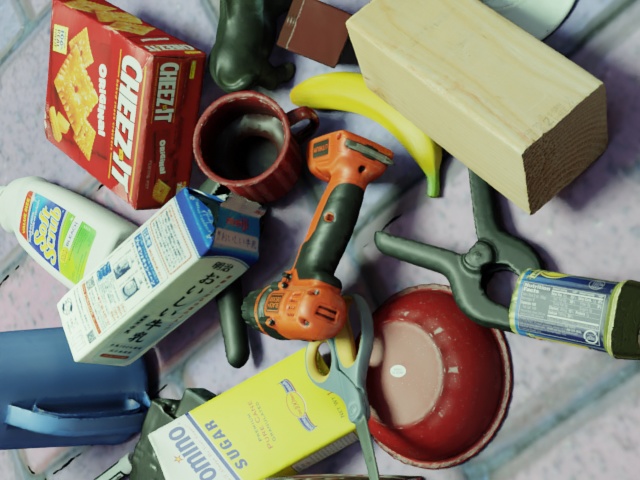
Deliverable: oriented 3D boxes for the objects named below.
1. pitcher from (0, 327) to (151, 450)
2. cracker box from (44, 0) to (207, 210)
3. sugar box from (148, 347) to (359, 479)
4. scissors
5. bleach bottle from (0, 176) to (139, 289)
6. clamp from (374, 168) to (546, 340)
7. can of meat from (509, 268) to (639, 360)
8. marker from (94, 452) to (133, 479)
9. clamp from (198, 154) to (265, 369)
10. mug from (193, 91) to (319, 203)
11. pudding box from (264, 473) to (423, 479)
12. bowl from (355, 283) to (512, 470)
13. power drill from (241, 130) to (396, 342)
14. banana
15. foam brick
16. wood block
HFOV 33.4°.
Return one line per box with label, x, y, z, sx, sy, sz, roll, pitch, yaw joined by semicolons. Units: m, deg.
pitcher;-0.296;0.153;1.068;0.149;0.242;0.145;-34;66;35
cracker box;-0.211;-0.147;1.114;0.214;0.071;0.164;34;123;43
sugar box;-0.059;0.177;0.968;0.176;0.048;0.093;-29;64;-2
scissors;0.020;0.142;0.895;0.096;0.016;0.202;-34;49;46
bleach bottle;-0.295;-0.006;1.207;0.251;0.067;0.102;24;98;39
clamp;0.139;0.007;0.894;0.172;0.039;0.120;42;98;25
can of meat;0.203;0.055;0.802;0.084;0.101;0.057;9;90;39
marker;-0.238;0.265;1.149;0.121;0.020;0.020;-38;63;26
clamp;-0.115;0.011;1.084;0.165;0.036;0.210;12;88;37
mug;-0.053;-0.089;1.011;0.117;0.081;0.093;-31;71;3
pudding box;0.020;0.222;0.920;0.114;0.089;0.039;-5;82;36
bowl;0.080;0.115;0.913;0.162;0.055;0.162;-6;79;35
power drill;-0.006;0.001;0.961;0.185;0.057;0.187;-4;67;67
banana;0.047;-0.116;0.983;0.198;0.037;0.070;39;106;34
foam brick;-0.005;-0.196;1.002;0.078;0.051;0.053;-127;58;-75
wood block;0.127;-0.127;0.875;0.090;0.090;0.206;-40;56;-9
